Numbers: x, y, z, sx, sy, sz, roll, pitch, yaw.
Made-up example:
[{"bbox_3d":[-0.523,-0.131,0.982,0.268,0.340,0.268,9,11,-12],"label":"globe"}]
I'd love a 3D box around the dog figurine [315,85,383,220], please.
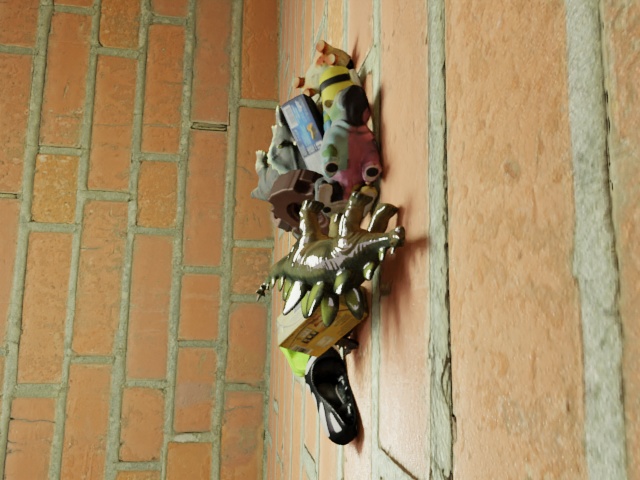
[{"bbox_3d":[0.048,-0.167,0.974,0.191,0.108,0.219,100,173,-50],"label":"dog figurine"}]

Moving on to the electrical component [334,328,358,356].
[{"bbox_3d":[0.048,0.183,1.064,0.078,0.045,0.102,-60,11,-4],"label":"electrical component"}]

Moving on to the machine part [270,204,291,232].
[{"bbox_3d":[-0.061,-0.127,1.526,0.201,0.087,0.202,-68,20,9],"label":"machine part"}]

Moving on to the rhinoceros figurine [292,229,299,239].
[{"bbox_3d":[-0.002,-0.004,1.205,0.112,0.073,0.190,16,97,38],"label":"rhinoceros figurine"}]

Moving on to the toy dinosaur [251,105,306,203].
[{"bbox_3d":[-0.107,-0.175,1.405,0.404,0.131,0.192,120,160,-46],"label":"toy dinosaur"}]

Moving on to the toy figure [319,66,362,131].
[{"bbox_3d":[0.041,-0.262,1.077,0.082,0.089,0.180,149,126,-69],"label":"toy figure"}]

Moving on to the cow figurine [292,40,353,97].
[{"bbox_3d":[0.005,-0.342,1.221,0.195,0.127,0.086,-53,57,30],"label":"cow figurine"}]

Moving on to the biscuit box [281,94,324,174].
[{"bbox_3d":[-0.009,-0.197,1.105,0.202,0.059,0.063,67,-158,7],"label":"biscuit box"}]

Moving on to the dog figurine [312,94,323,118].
[{"bbox_3d":[0.026,-0.210,1.166,0.172,0.121,0.190,119,140,-54],"label":"dog figurine"}]

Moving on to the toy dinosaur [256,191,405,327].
[{"bbox_3d":[-0.001,0.037,0.884,0.471,0.105,0.198,-15,58,63],"label":"toy dinosaur"}]

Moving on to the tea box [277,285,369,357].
[{"bbox_3d":[0.001,0.142,1.004,0.169,0.098,0.068,-46,34,34],"label":"tea box"}]

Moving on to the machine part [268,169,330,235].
[{"bbox_3d":[-0.018,-0.067,1.077,0.179,0.179,0.056,111,-178,-63],"label":"machine part"}]

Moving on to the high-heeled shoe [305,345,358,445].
[{"bbox_3d":[0.027,0.277,1.062,0.145,0.086,0.249,114,153,-58],"label":"high-heeled shoe"}]
